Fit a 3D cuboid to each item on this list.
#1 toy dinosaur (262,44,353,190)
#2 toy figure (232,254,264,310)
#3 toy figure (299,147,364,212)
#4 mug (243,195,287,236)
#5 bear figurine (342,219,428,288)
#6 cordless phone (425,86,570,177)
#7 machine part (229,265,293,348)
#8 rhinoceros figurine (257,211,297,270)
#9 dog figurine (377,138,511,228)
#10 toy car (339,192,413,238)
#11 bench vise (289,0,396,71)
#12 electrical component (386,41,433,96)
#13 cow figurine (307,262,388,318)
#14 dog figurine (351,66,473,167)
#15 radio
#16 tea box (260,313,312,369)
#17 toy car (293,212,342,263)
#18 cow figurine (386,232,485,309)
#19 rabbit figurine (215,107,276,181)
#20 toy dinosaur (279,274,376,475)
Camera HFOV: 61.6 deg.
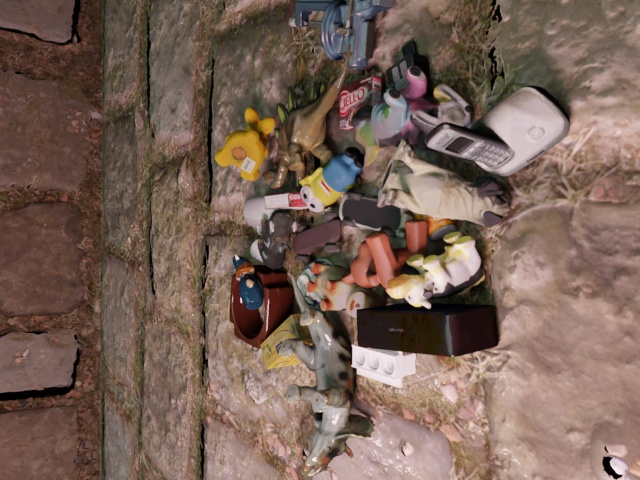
[{"bbox_3d":[-0.037,-0.247,1.214,0.471,0.105,0.198,-31,65,56],"label":"toy dinosaur"},{"bbox_3d":[-0.181,0.100,1.330,0.064,0.058,0.154,-48,48,33],"label":"toy figure"},{"bbox_3d":[0.033,-0.127,1.164,0.180,0.089,0.082,-42,61,35],"label":"toy figure"},{"bbox_3d":[-0.137,-0.068,1.392,0.107,0.080,0.109,-10,77,44],"label":"mug"},{"bbox_3d":[0.114,0.031,0.991,0.196,0.120,0.131,-165,60,-68],"label":"bear figurine"},{"bbox_3d":[0.253,-0.167,0.783,0.146,0.184,0.089,-40,55,46],"label":"cordless phone"},{"bbox_3d":[-0.155,0.170,1.414,0.201,0.087,0.201,12,98,52],"label":"machine part"},{"bbox_3d":[-0.108,-0.004,1.314,0.190,0.073,0.112,110,159,-47],"label":"rhinoceros figurine"},{"bbox_3d":[0.205,-0.079,0.901,0.172,0.191,0.121,-88,19,-72],"label":"dog figurine"},{"bbox_3d":[0.111,-0.052,1.081,0.202,0.056,0.073,17,98,50],"label":"toy car"},{"bbox_3d":[0.033,-0.470,1.106,0.241,0.129,0.223,17,126,33],"label":"bench vise"},{"bbox_3d":[0.166,-0.318,1.009,0.075,0.048,0.119,-16,80,51],"label":"electrical component"},{"bbox_3d":[0.062,0.111,1.113,0.195,0.127,0.085,-141,57,-62],"label":"cow figurine"},{"bbox_3d":[0.152,-0.199,0.981,0.191,0.108,0.219,35,155,1],"label":"dog figurine"},{"bbox_3d":[0.181,0.149,0.927,0.230,0.131,0.073,-6,86,53],"label":"radio"},{"bbox_3d":[-0.059,0.239,1.277,0.169,0.098,0.068,-50,52,43],"label":"tea box"},{"bbox_3d":[-0.003,-0.004,1.234,0.202,0.053,0.089,-22,63,55],"label":"toy car"},{"bbox_3d":[0.191,0.065,0.882,0.098,0.167,0.068,62,169,-16],"label":"cow figurine"},{"bbox_3d":[-0.184,-0.261,1.399,0.173,0.122,0.162,-67,0,-63],"label":"rabbit figurine"},{"bbox_3d":[0.020,0.273,1.138,0.131,0.192,0.405,-24,53,31],"label":"toy dinosaur"}]
